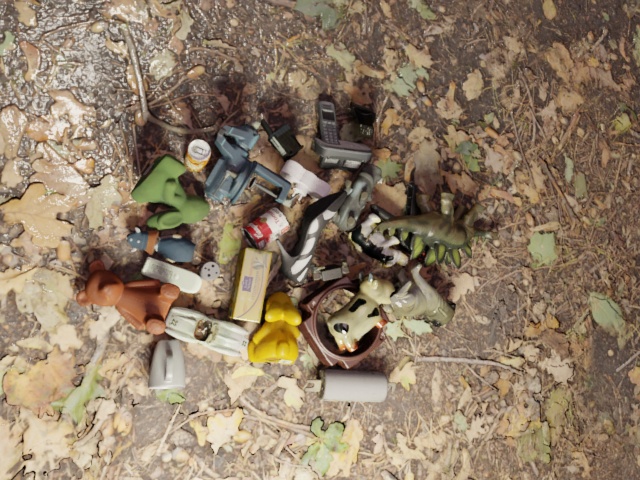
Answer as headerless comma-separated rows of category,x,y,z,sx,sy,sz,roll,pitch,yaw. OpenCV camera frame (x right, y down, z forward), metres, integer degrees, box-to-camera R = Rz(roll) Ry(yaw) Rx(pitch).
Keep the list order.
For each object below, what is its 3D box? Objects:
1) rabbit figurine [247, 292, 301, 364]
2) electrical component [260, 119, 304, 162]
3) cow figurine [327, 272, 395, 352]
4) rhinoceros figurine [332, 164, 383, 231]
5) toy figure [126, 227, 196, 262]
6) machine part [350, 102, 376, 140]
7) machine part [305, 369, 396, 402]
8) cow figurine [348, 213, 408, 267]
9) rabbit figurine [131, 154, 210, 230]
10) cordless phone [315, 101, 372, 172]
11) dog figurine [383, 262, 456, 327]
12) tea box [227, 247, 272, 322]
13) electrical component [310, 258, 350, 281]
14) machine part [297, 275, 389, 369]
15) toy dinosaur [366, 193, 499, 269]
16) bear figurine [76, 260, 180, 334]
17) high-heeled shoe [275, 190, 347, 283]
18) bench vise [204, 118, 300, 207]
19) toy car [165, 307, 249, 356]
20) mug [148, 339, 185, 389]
rabbit figurine,-0.105,0.200,1.280,0.122,0.162,0.173,7,63,-6
electrical component,-0.101,-0.263,1.368,0.048,0.075,0.119,-38,93,-18
cow figurine,0.100,0.161,1.289,0.195,0.085,0.127,-37,102,-19
rhinoceros figurine,0.101,-0.111,1.399,0.073,0.112,0.190,27,88,21
toy figure,-0.370,0.012,1.250,0.154,0.058,0.064,16,72,-11
machine part,0.118,-0.321,1.437,0.084,0.039,0.139,22,38,-20
machine part,0.080,0.364,1.346,0.243,0.079,0.079,6,81,-17
cow figurine,0.156,0.020,1.420,0.098,0.068,0.167,-42,94,-13
rabbit figurine,-0.336,-0.094,1.246,0.170,0.121,0.159,41,66,-25
cordless phone,0.056,-0.282,1.426,0.146,0.088,0.184,4,66,-18
dog figurine,0.260,0.179,1.403,0.172,0.121,0.190,-45,100,-23
tea box,-0.169,0.108,1.284,0.068,0.098,0.169,13,81,-16
electrical component,0.027,0.072,1.345,0.102,0.078,0.045,-10,101,-5
machine part,0.057,0.205,1.355,0.201,0.087,0.201,-33,94,-21
toy dinosaur,0.314,-0.026,1.434,0.471,0.105,0.198,10,80,-30
bear figurine,-0.425,0.121,1.182,0.196,0.132,0.120,27,74,-20
high-heeled shoe,-0.003,-0.004,1.346,0.249,0.086,0.145,-37,118,-8
bench vise,-0.161,-0.168,1.305,0.240,0.129,0.223,31,73,-16
toy car,-0.264,0.214,1.259,0.202,0.056,0.073,22,77,-14
mug,-0.343,0.276,1.203,0.081,0.109,0.107,0,69,-14
